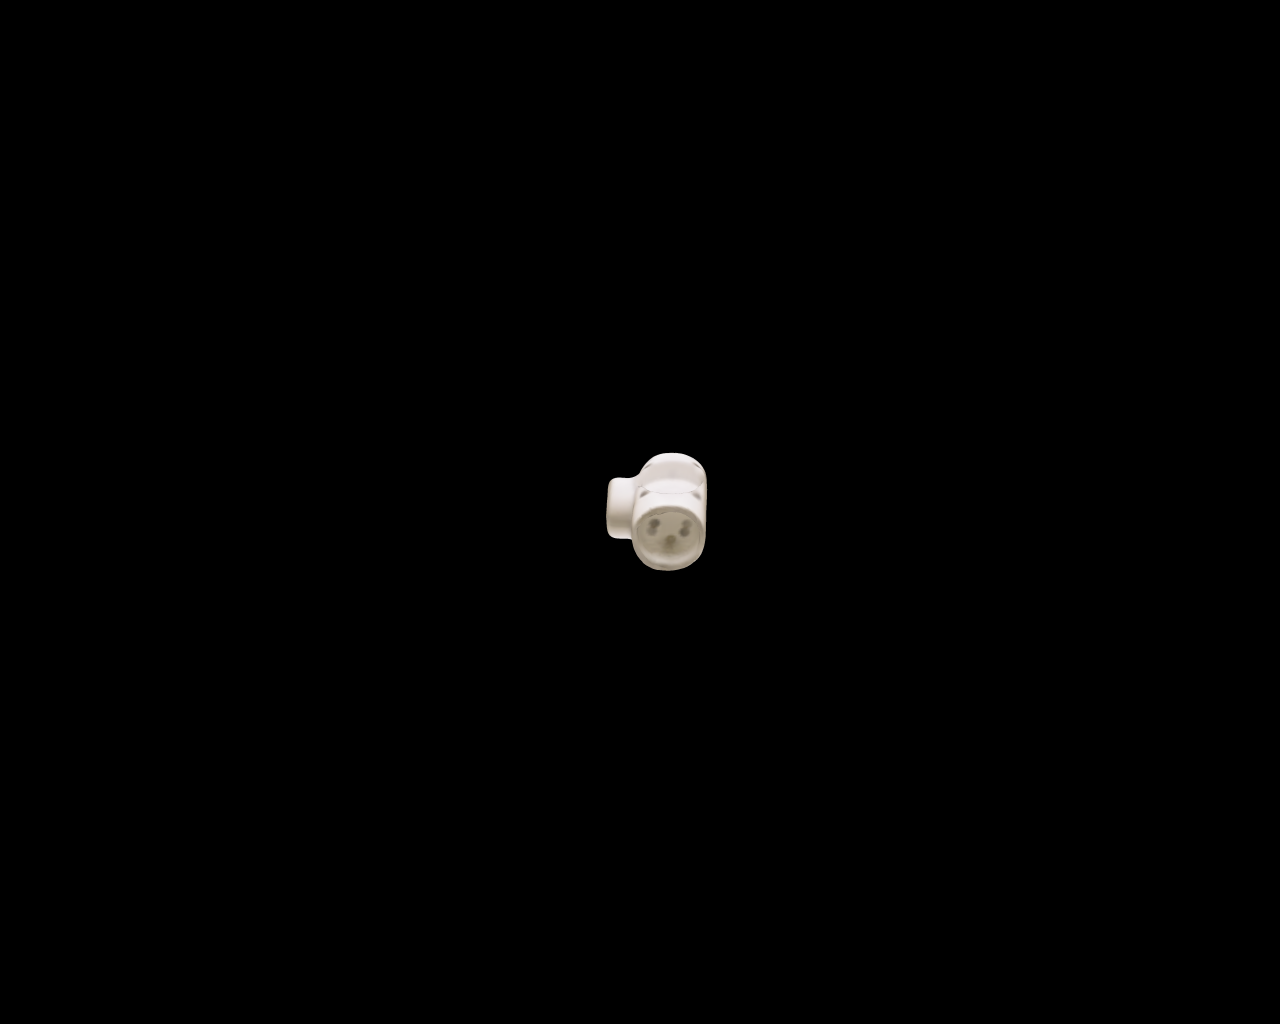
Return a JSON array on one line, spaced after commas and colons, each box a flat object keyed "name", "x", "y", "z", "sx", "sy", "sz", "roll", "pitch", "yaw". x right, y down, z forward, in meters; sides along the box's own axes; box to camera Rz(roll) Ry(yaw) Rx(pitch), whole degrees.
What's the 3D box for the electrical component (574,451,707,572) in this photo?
[{"name": "electrical component", "x": 0.001, "y": -0.003, "z": 0.650, "sx": 0.079, "sy": 0.044, "sz": 0.077, "roll": 2, "pitch": 27, "yaw": 3}]
